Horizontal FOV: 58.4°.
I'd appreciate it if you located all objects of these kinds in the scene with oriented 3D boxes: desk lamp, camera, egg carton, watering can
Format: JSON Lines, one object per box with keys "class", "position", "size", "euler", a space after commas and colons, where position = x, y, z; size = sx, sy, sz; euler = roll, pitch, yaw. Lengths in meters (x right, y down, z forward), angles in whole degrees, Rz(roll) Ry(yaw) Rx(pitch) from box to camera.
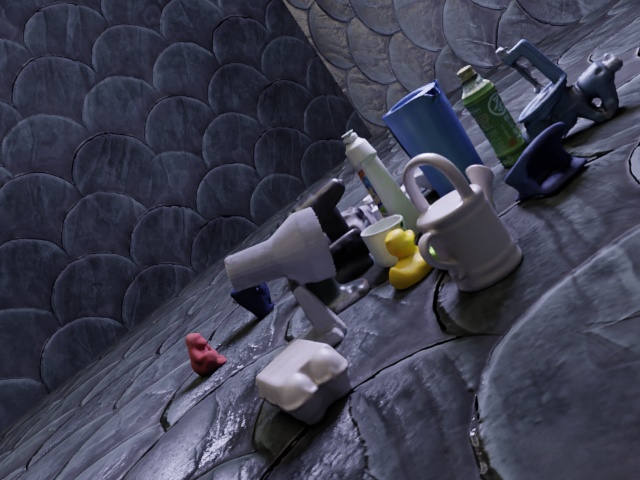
{"class": "desk lamp", "position": [-0.043, 0.081, 0.939], "size": [0.203, 0.213, 0.118], "euler": [-36, 10, -4]}
{"class": "camera", "position": [0.061, -0.015, 1.362], "size": [0.136, 0.101, 0.143], "euler": [-31, 11, 22]}
{"class": "egg carton", "position": [-0.023, 0.190, 0.780], "size": [0.107, 0.069, 0.150], "euler": [-40, 11, -23]}
{"class": "watering can", "position": [0.186, -0.037, 0.788], "size": [0.100, 0.194, 0.173], "euler": [-28, 13, 36]}

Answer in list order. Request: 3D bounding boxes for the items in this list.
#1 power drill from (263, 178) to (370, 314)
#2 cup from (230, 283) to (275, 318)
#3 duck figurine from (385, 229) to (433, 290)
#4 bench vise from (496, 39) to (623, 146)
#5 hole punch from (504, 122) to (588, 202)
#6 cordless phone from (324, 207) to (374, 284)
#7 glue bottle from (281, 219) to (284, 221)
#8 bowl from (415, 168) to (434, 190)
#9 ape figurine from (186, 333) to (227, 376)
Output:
{"class": "power drill", "position": [-0.002, 0.027, 1.063], "size": [0.229, 0.208, 0.075], "euler": [-34, 10, 5]}
{"class": "cup", "position": [-0.147, 0.136, 1.364], "size": [0.092, 0.095, 0.117], "euler": [-41, 12, -28]}
{"class": "duck figurine", "position": [0.140, 0.025, 0.963], "size": [0.077, 0.086, 0.105], "euler": [-24, 15, 47]}
{"class": "bench vise", "position": [0.449, -0.306, 1.093], "size": [0.207, 0.220, 0.121], "euler": [-32, 11, 17]}
{"class": "hole punch", "position": [0.358, -0.128, 0.942], "size": [0.109, 0.091, 0.101], "euler": [-39, 11, -18]}
{"class": "cordless phone", "position": [0.011, 0.004, 1.196], "size": [0.148, 0.185, 0.094], "euler": [-39, 11, -17]}
{"class": "glue bottle", "position": [-0.038, 0.025, 1.294], "size": [0.037, 0.173, 0.078], "euler": [-31, 11, 22]}
{"class": "bowl", "position": [0.299, -0.169, 1.368], "size": [0.167, 0.075, 0.167], "euler": [-34, 10, 7]}
{"class": "ape figurine", "position": [-0.255, 0.242, 1.240], "size": [0.076, 0.092, 0.078], "euler": [-34, 10, 8]}
